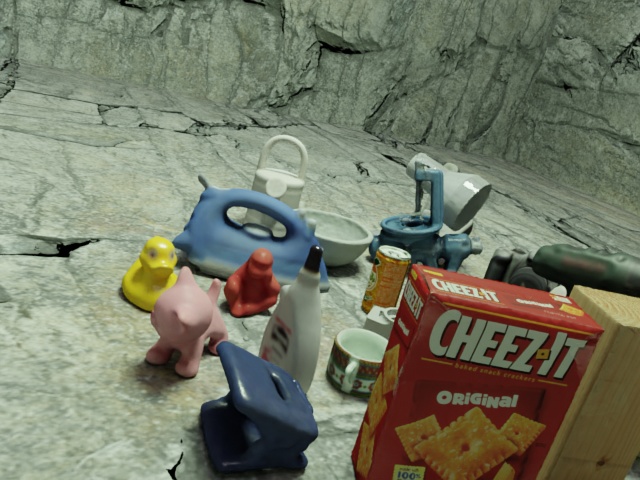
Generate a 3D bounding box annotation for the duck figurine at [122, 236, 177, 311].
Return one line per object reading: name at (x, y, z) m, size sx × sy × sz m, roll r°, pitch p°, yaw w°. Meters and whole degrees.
duck figurine at (-0.219, 0.036, 0.764) m, size 0.078 × 0.086 × 0.104 m, roll 4°, pitch 22°, yaw -31°

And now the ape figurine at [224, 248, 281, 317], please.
ape figurine at (-0.091, 0.055, 0.801) m, size 0.078 × 0.092 × 0.076 m, roll 14°, pitch 19°, yaw -5°

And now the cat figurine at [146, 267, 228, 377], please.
cat figurine at (-0.143, 0.083, 0.637) m, size 0.067 × 0.118 × 0.128 m, roll 19°, pitch 19°, yaw 12°

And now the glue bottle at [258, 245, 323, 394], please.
glue bottle at (-0.025, 0.085, 0.639) m, size 0.037 × 0.173 × 0.077 m, roll -2°, pitch 25°, yaw -41°

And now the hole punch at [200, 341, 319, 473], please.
hole punch at (-0.054, 0.154, 0.547) m, size 0.101 × 0.091 × 0.108 m, roll 7°, pitch 20°, yaw -25°

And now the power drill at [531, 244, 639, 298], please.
power drill at (0.414, 0.110, 0.861) m, size 0.076 × 0.208 × 0.228 m, roll -4°, pitch 26°, yaw -45°

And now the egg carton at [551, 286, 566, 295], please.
egg carton at (0.498, 0.140, 1.062) m, size 0.107 × 0.069 × 0.149 m, roll 3°, pitch 22°, yaw -33°

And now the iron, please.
iron at (-0.093, -0.011, 0.912) m, size 0.258 × 0.141 × 0.118 m, roll 14°, pitch 19°, yaw -5°

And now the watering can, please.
watering can at (-0.079, -0.105, 1.112) m, size 0.101 × 0.194 × 0.172 m, roll 7°, pitch 20°, yaw -24°

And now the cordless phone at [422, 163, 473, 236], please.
cordless phone at (0.308, -0.083, 1.371) m, size 0.094 × 0.185 × 0.147 m, roll 1°, pitch 23°, yaw -37°

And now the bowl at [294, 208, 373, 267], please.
bowl at (0.010, 0.004, 1.056) m, size 0.167 × 0.075 × 0.167 m, roll 14°, pitch 19°, yaw -4°

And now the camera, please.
camera at (0.401, 0.070, 1.136) m, size 0.142 × 0.101 × 0.137 m, roll 23°, pitch 20°, yaw 21°

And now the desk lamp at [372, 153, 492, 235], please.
desk lamp at (0.234, -0.064, 1.211) m, size 0.202 × 0.213 × 0.118 m, roll 26°, pitch 21°, yaw 30°

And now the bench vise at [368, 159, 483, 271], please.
bench vise at (0.217, -0.040, 1.118) m, size 0.208 × 0.220 × 0.121 m, roll 10°, pitch 19°, yaw -16°
